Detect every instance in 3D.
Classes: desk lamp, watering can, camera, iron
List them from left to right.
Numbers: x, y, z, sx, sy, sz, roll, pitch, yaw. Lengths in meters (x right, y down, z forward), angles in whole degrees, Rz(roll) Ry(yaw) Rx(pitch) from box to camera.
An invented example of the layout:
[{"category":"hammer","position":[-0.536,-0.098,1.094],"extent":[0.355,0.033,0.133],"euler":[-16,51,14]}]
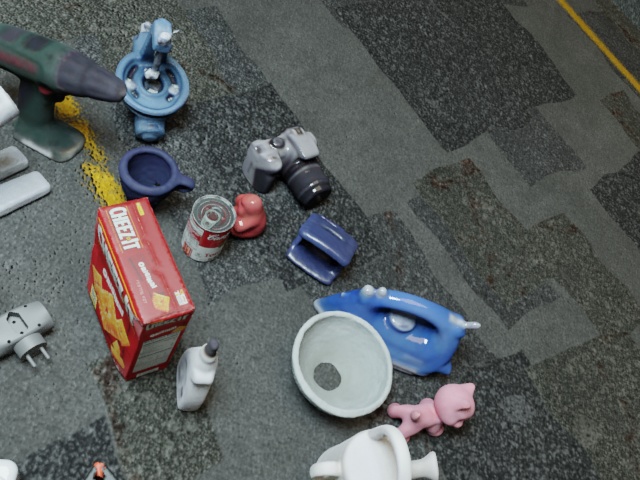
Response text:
[{"category":"desk lamp","position":[-0.480,-0.114,0.762],"extent":[0.118,0.213,0.204],"euler":[46,52,7]},{"category":"camera","position":[-0.046,-0.130,1.049],"extent":[0.143,0.100,0.136],"euler":[-22,71,-34]},{"category":"watering can","position":[0.077,0.308,0.775],"extent":[0.173,0.194,0.101],"euler":[-13,67,-31]},{"category":"iron","position":[0.128,0.127,0.946],"extent":[0.259,0.141,0.118],"euler":[23,53,-11]}]

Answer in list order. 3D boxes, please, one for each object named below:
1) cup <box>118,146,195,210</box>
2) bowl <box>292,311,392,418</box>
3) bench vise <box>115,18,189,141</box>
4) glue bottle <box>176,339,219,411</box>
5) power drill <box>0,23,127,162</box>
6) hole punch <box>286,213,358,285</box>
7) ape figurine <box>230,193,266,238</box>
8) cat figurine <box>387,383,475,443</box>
[{"category":"cup","position":[-0.265,-0.085,0.921],"extent":[0.118,0.095,0.091],"euler":[14,55,-17]},{"category":"bowl","position":[0.024,0.200,0.893],"extent":[0.168,0.074,0.167],"euler":[12,56,-18]},{"category":"bench vise","position":[-0.293,-0.306,0.967],"extent":[0.122,0.219,0.207],"euler":[-18,69,-33]},{"category":"glue bottle","position":[-0.159,0.170,0.762],"extent":[0.037,0.173,0.078],"euler":[6,58,-22]},{"category":"power drill","position":[-0.404,-0.218,0.867],"extent":[0.230,0.208,0.076],"euler":[29,52,-6]},{"category":"hole punch","position":[0.009,0.004,0.998],"extent":[0.108,0.091,0.101],"euler":[35,52,-2]},{"category":"ape figurine","position":[-0.122,-0.047,0.967],"extent":[0.076,0.092,0.078],"euler":[31,52,-4]},{"category":"cat figurine","position":[0.186,0.267,0.900],"extent":[0.128,0.117,0.067],"euler":[-4,62,-27]}]
